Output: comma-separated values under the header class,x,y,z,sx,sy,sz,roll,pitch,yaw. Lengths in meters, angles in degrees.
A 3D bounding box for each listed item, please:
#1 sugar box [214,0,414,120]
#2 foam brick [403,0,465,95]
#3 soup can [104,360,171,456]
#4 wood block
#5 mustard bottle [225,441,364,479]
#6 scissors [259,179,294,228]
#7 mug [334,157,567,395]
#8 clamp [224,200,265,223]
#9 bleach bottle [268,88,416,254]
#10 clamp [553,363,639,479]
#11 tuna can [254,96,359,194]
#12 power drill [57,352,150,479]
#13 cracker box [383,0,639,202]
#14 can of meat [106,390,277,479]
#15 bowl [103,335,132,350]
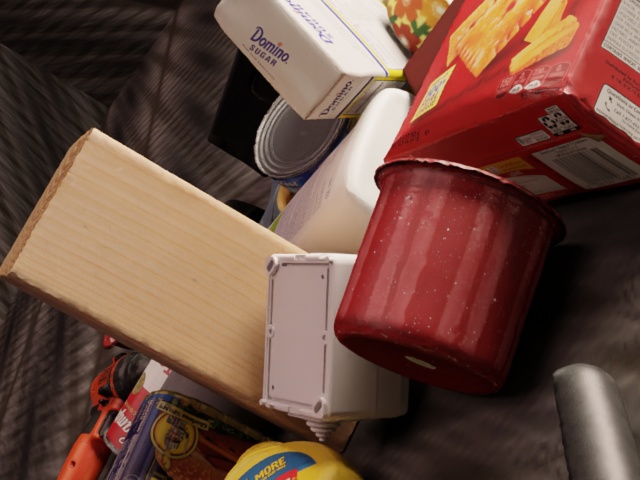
class,x,y,z,sx,sy,sz,roll,pitch,yaw
sugar box,0.012,-0.125,0.697,0.048,0.093,0.175,-48,-15,26
foam brick,0.096,-0.114,0.655,0.078,0.051,0.053,-53,19,21
soup can,-0.109,0.124,0.813,0.102,0.068,0.068,-59,17,0
wood block,-0.068,0.031,0.611,0.091,0.206,0.090,-63,17,-12
mustard bottle,-0.015,0.150,0.517,0.096,0.058,0.192,-47,18,6
scissors,-0.040,-0.032,0.885,0.202,0.016,0.096,133,138,-57
mug,0.057,0.023,0.498,0.117,0.093,0.081,72,-143,-71
clamp,-0.092,0.019,0.915,0.209,0.036,0.165,-62,-9,-47
bleach bottle,-0.005,0.001,0.734,0.251,0.068,0.102,-40,22,54
clamp,0.093,0.102,0.329,0.120,0.039,0.172,-68,21,-5
tuna can,-0.005,-0.075,0.770,0.086,0.033,0.086,-24,49,31
power drill,-0.199,0.190,0.977,0.185,0.057,0.187,-34,28,62
cracker box,0.133,-0.124,0.533,0.213,0.072,0.164,-64,18,-16
can of meat,-0.074,0.146,0.620,0.058,0.102,0.084,-38,25,52
bowl,-0.143,0.051,1.034,0.162,0.055,0.162,-49,16,19
